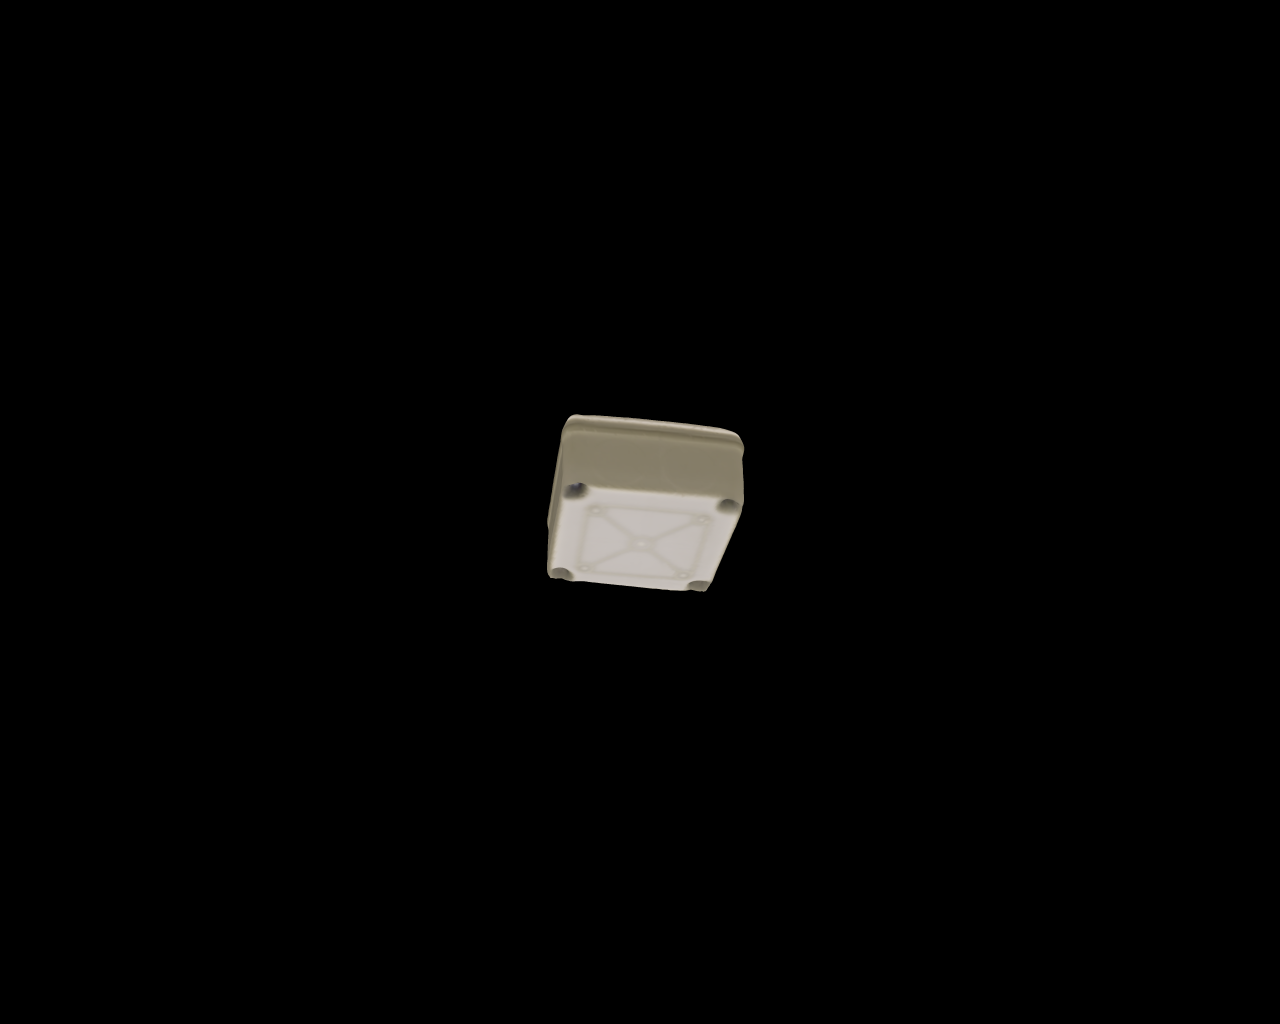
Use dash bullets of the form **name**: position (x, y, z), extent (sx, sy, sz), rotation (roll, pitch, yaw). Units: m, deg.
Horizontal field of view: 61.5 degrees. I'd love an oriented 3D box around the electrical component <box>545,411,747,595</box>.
- **electrical component**: position (0.001, -0.003, 0.650), extent (0.109, 0.056, 0.108), rotation (5, -36, -8)
